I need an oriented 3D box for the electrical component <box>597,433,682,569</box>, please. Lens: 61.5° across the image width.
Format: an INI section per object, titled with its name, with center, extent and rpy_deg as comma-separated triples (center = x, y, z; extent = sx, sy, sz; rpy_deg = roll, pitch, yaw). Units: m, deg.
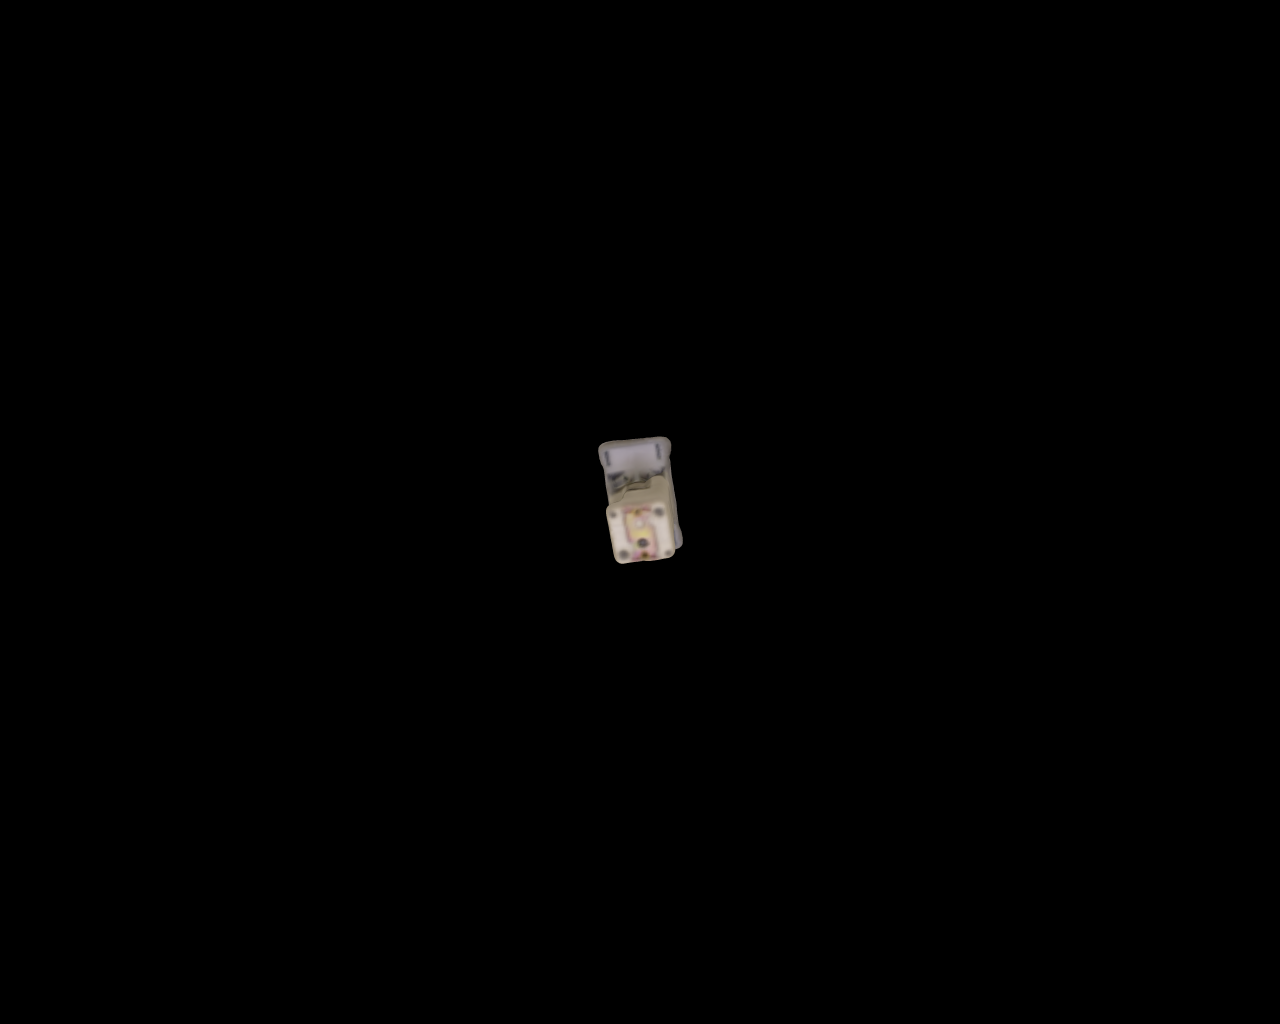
[electrical component]
center = 0.001, -0.003, 0.650
extent = 0.042, 0.080, 0.064
rpy_deg = -7, 32, 5
